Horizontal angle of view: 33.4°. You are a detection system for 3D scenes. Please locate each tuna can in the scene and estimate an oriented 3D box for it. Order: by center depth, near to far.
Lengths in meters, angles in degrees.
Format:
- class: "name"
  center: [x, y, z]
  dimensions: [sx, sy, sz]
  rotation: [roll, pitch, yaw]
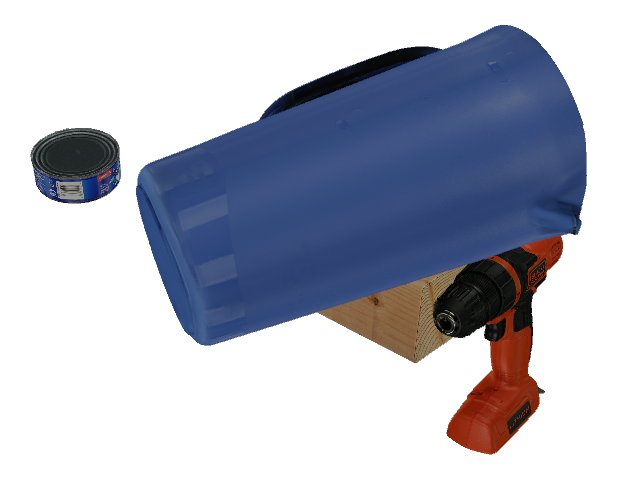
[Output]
- class: "tuna can"
  center: [-0.240, -0.074, 1.055]
  dimensions: [0.086, 0.034, 0.086]
  rotation: [1, 40, -1]

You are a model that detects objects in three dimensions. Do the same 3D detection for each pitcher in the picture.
- class: "pitcher"
  center: [0.018, -0.035, 0.629]
  dimensions: [0.242, 0.145, 0.149]
  rotation: [-19, 2, -13]

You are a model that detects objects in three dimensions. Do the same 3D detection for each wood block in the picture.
- class: "wood block"
  center: [0.042, 0.029, 1.078]
  dimensions: [0.206, 0.091, 0.090]
  rotation: [26, 37, 33]

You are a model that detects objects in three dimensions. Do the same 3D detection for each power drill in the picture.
- class: "power drill"
  center: [0.153, 0.092, 0.940]
  dimensions: [0.057, 0.188, 0.184]
  rotation: [21, 34, 32]
